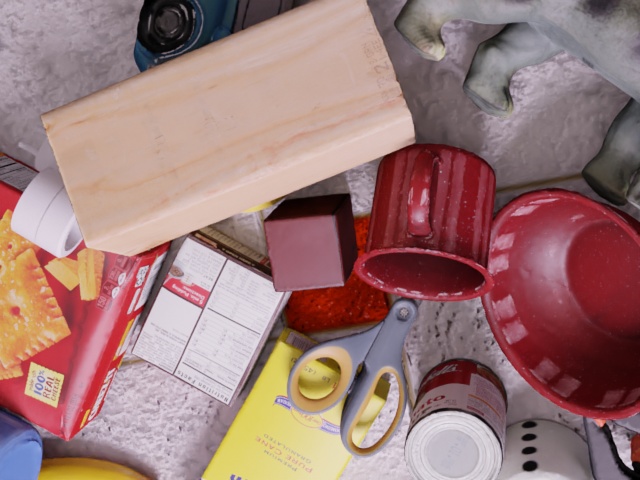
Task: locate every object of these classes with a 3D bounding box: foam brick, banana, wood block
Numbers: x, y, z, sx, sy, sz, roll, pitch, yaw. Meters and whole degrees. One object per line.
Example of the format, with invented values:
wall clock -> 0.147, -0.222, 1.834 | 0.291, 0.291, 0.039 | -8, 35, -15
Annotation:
foam brick -> -0.005, 0.001, 0.758 | 0.051, 0.078, 0.053 | -6, 102, 11
banana -> -0.229, 0.211, 0.875 | 0.198, 0.037, 0.069 | -21, 118, 17
wood block -> -0.052, -0.070, 0.667 | 0.206, 0.090, 0.090 | -21, 84, 5

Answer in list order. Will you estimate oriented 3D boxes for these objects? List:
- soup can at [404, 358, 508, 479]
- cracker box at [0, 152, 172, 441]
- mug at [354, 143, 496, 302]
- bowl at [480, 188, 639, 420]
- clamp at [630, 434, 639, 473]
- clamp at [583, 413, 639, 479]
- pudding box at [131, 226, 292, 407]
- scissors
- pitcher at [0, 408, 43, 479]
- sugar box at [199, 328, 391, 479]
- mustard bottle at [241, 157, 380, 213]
soup can -> 0.098, 0.132, 0.755 | 0.068, 0.102, 0.068 | 3, 103, 11
cracker box -> -0.243, 0.029, 0.815 | 0.214, 0.072, 0.164 | 27, 106, 5
mug -> 0.072, -0.017, 0.707 | 0.093, 0.117, 0.081 | 3, 68, 16
bowl -> 0.184, 0.036, 0.717 | 0.162, 0.055, 0.162 | 28, 129, 42
clamp -> 0.309, 0.216, 0.766 | 0.210, 0.036, 0.165 | 28, 110, 7
clamp -> 0.241, 0.181, 0.735 | 0.171, 0.039, 0.120 | 38, 98, 14
pudding box -> -0.080, 0.057, 0.807 | 0.090, 0.039, 0.114 | 28, 108, 3
scissors -> 0.039, 0.054, 0.764 | 0.096, 0.016, 0.202 | 15, 88, 2
pitcher -> -0.344, 0.156, 0.825 | 0.243, 0.149, 0.145 | 22, 79, 12
sugar box -> -0.029, 0.164, 0.816 | 0.093, 0.048, 0.176 | 29, 104, 2
mustard bottle -> -0.043, -0.073, 0.758 | 0.192, 0.058, 0.096 | -23, 90, 15
